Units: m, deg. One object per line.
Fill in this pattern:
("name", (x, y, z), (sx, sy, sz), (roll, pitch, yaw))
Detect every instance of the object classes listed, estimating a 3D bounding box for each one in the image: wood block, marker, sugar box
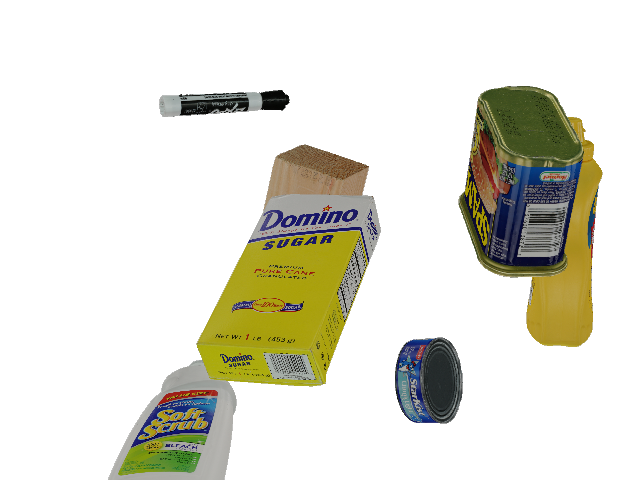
("wood block", (-0.020, 0.001, 1.277), (0.090, 0.206, 0.090), (20, 22, 17))
("marker", (-0.085, -0.125, 0.967), (0.121, 0.020, 0.020), (-7, 3, -23))
("sugar box", (-0.020, 0.032, 0.825), (0.093, 0.048, 0.176), (1, 43, 20))

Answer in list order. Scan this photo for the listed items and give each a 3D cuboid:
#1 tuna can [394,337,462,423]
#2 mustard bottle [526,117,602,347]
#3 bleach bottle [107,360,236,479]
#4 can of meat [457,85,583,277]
("tuna can", (0.109, 0.141, 1.071), (0.034, 0.086, 0.086), (-6, -4, 33))
("mustard bottle", (0.212, -0.011, 0.926), (0.058, 0.192, 0.096), (3, 18, 12))
("bleach bottle", (-0.133, 0.183, 0.983), (0.102, 0.068, 0.251), (-1, 22, 2))
("can of meat", (0.126, -0.040, 0.677), (0.057, 0.084, 0.102), (0, 34, -5))
